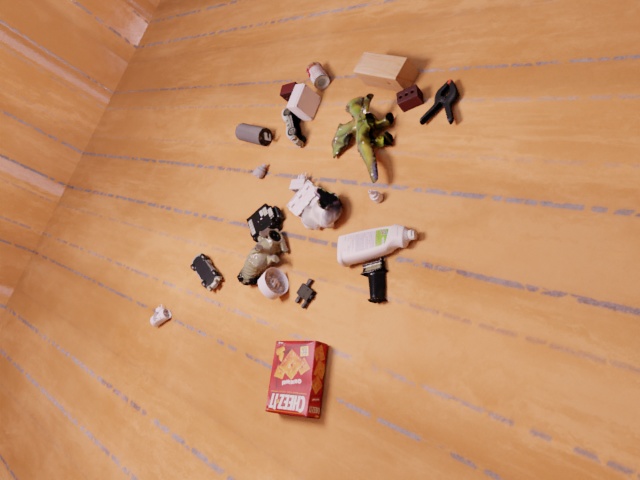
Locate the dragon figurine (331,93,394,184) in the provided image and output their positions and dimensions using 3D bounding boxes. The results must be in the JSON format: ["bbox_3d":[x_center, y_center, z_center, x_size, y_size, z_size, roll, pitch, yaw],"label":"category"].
[{"bbox_3d":[0.130,-0.351,1.792,0.240,0.121,0.418,-22,51,50],"label":"dragon figurine"}]

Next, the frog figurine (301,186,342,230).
[{"bbox_3d":[0.005,-0.088,1.747,0.140,0.123,0.156,56,142,33],"label":"frog figurine"}]
